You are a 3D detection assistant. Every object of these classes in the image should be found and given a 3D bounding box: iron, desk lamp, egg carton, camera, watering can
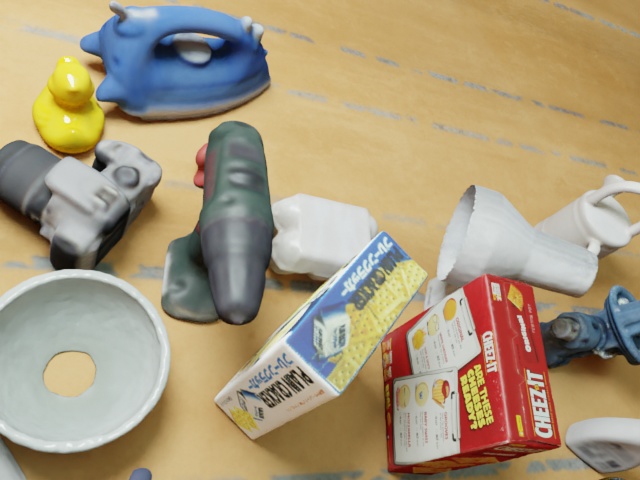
[{"bbox_3d":[-0.156,-0.242,0.726,0.259,0.141,0.118,-12,70,-32],"label":"iron"},{"bbox_3d":[0.217,0.045,0.718,0.203,0.213,0.118,27,55,-12],"label":"desk lamp"},{"bbox_3d":[0.007,0.003,0.721,0.151,0.069,0.107,10,60,-22],"label":"egg carton"},{"bbox_3d":[-0.258,-0.059,0.597,0.137,0.100,0.143,34,53,-7],"label":"camera"},{"bbox_3d":[0.430,-0.033,0.883,0.101,0.193,0.173,20,56,-16],"label":"watering can"}]

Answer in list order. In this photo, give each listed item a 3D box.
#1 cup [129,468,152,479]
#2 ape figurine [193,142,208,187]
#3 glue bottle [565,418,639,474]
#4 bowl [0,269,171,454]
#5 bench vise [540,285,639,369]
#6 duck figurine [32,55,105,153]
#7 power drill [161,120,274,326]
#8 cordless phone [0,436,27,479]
[{"bbox_3d":[-0.176,0.252,0.473,0.092,0.094,0.118,26,55,-12],"label":"cup"},{"bbox_3d":[-0.107,-0.099,0.704,0.078,0.092,0.076,48,53,4],"label":"ape figurine"},{"bbox_3d":[0.400,0.252,0.724,0.078,0.173,0.037,40,53,-2],"label":"glue bottle"},{"bbox_3d":[-0.229,0.116,0.533,0.168,0.074,0.167,13,59,-21],"label":"bowl"},{"bbox_3d":[0.421,0.122,0.777,0.208,0.219,0.121,-16,72,-33],"label":"bench vise"},{"bbox_3d":[-0.282,-0.158,0.649,0.078,0.086,0.104,-2,65,-28],"label":"duck figurine"},{"bbox_3d":[-0.101,0.005,0.577,0.076,0.208,0.229,10,60,-22],"label":"power drill"},{"bbox_3d":[-0.262,0.184,0.410,0.094,0.184,0.147,-32,81,-36],"label":"cordless phone"}]
